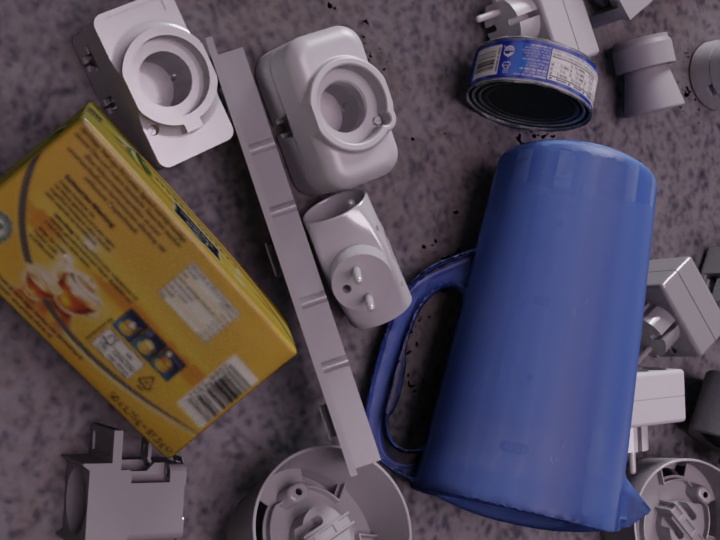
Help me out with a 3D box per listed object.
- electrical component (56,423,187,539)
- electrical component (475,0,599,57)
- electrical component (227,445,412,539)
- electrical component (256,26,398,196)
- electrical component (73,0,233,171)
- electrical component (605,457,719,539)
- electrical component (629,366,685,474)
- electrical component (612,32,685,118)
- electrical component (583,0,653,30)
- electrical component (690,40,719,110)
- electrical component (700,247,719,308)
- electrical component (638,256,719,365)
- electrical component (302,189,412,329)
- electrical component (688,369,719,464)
[{"bbox_3d":[-0.132,0.128,0.604,0.064,0.042,0.081,5,86,-30],"label":"electrical component"},{"bbox_3d":[0.112,-0.174,0.744,0.076,0.047,0.083,-25,100,-27],"label":"electrical component"},{"bbox_3d":[-0.026,0.159,0.634,0.099,0.064,0.099,24,47,-28],"label":"electrical component"},{"bbox_3d":[-0.018,-0.098,0.664,0.054,0.059,0.095,-24,100,-27],"label":"electrical component"},{"bbox_3d":[-0.117,-0.105,0.612,0.050,0.056,0.089,-30,102,-26],"label":"electrical component"},{"bbox_3d":[0.231,0.186,0.788,0.099,0.064,0.099,1,88,-29],"label":"electrical component"},{"bbox_3d":[0.189,0.111,0.777,0.083,0.047,0.075,-1,89,-29],"label":"electrical component"},{"bbox_3d":[0.214,-0.145,0.801,0.045,0.045,0.055,-16,96,-28],"label":"electrical component"},{"bbox_3d":[0.209,-0.270,0.793,0.186,0.060,0.105,-41,107,-23],"label":"electrical component"},{"bbox_3d":[0.297,-0.157,0.845,0.055,0.047,0.055,1,88,-29],"label":"electrical component"},{"bbox_3d":[0.309,0.008,0.822,0.050,0.089,0.055,28,76,-25],"label":"electrical component"},{"bbox_3d":[0.221,0.039,0.796,0.077,0.047,0.065,-40,106,-26],"label":"electrical component"},{"bbox_3d":[0.000,0.000,0.655,0.043,0.079,0.077,-22,112,5],"label":"electrical component"},{"bbox_3d":[0.300,0.126,0.807,0.108,0.108,0.060,31,81,-24],"label":"electrical component"}]
